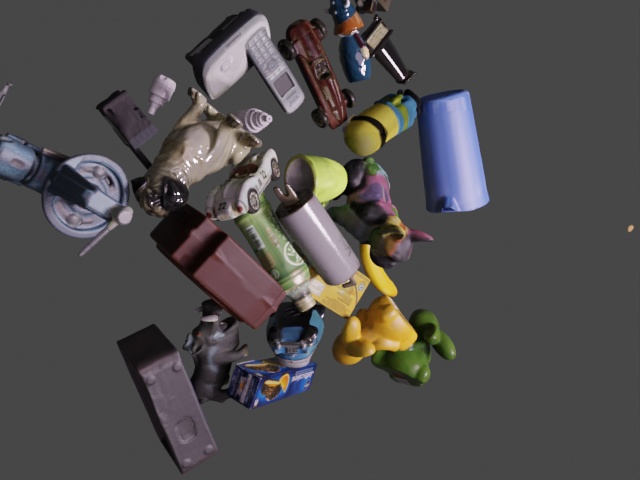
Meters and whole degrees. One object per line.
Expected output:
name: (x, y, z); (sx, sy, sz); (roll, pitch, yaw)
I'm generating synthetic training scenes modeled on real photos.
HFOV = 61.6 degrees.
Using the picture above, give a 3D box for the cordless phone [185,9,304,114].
cordless phone: (-0.115, -0.264, 0.885); (0.146, 0.089, 0.184); (-48, 126, -14)

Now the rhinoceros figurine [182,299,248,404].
rhinoceros figurine: (-0.192, 0.197, 0.962); (0.112, 0.073, 0.190); (5, 101, -23)

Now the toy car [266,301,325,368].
toy car: (-0.044, 0.180, 0.989); (0.109, 0.162, 0.102); (-1, 109, 1)

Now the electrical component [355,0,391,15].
electrical component: (0.101, -0.467, 0.995); (0.078, 0.045, 0.102); (-4, 109, -61)

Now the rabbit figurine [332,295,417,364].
rabbit figurine: (0.098, 0.202, 1.103); (0.173, 0.162, 0.122); (-34, 78, 11)

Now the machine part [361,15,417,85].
machine part: (0.132, -0.360, 1.045); (0.138, 0.039, 0.084); (40, 72, -31)

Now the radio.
radio: (-0.253, 0.266, 0.898); (0.073, 0.131, 0.229); (-27, 116, -26)

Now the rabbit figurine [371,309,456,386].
rabbit figurine: (0.214, 0.225, 1.191); (0.121, 0.159, 0.170); (38, 65, -24)

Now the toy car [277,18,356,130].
toy car: (0.001, -0.295, 0.968); (0.089, 0.053, 0.202); (-39, 118, -22)

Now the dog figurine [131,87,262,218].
dog figurine: (-0.198, -0.116, 0.845); (0.190, 0.121, 0.172); (-55, 159, 1)

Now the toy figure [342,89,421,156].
toy figure: (0.123, -0.230, 1.039); (0.180, 0.089, 0.082); (-31, 110, -20)

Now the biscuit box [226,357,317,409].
biscuit box: (-0.083, 0.257, 0.999); (0.202, 0.059, 0.062); (8, 101, -61)

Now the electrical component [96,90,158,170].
electrical component: (-0.278, -0.164, 0.808); (0.048, 0.075, 0.119); (-43, 117, -13)

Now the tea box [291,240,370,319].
tea box: (0.006, 0.073, 1.053); (0.169, 0.068, 0.098); (38, 82, -34)

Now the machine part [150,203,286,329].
machine part: (-0.164, 0.041, 0.856); (0.087, 0.201, 0.201); (-50, 123, -10)

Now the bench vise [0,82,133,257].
bench vise: (-0.334, -0.073, 0.709); (0.129, 0.241, 0.223); (-56, 140, -13)

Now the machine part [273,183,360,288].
machine part: (-0.002, -0.003, 0.942); (0.079, 0.079, 0.243); (-43, 117, -16)

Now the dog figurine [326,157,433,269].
dog figurine: (0.114, -0.052, 1.001); (0.108, 0.219, 0.191); (14, 95, -38)

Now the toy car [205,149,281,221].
toy car: (-0.122, -0.091, 0.869); (0.202, 0.074, 0.056); (-67, 141, -56)

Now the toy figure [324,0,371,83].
toy figure: (0.053, -0.366, 0.977); (0.058, 0.064, 0.154); (-58, 135, -62)
